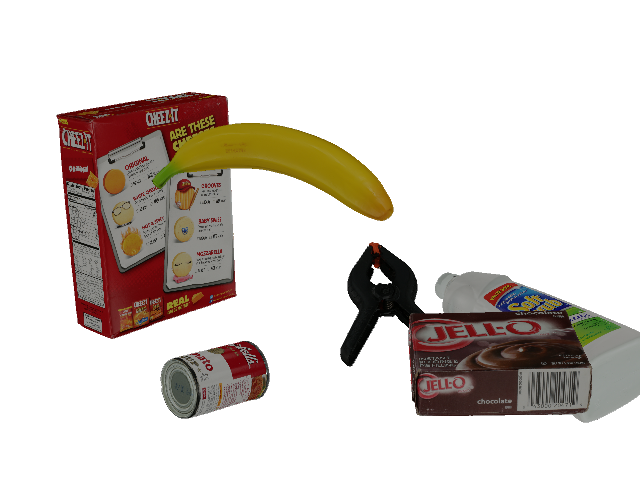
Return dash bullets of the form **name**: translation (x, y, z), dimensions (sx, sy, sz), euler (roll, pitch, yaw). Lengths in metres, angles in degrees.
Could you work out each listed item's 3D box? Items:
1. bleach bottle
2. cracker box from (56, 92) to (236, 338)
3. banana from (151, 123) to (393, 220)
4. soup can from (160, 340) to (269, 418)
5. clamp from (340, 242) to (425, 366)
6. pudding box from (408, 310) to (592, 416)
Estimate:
- **bleach bottle**: translation (0.196, 0.086, 1.041), dimensions (0.102, 0.068, 0.251), euler (-19, 27, -29)
- **cracker box**: translation (-0.168, -0.030, 1.057), dimensions (0.072, 0.214, 0.163), euler (13, 22, 42)
- **banana**: translation (-0.033, -0.059, 0.855), dimensions (0.198, 0.069, 0.037), euler (8, -14, 14)
- **soup can**: translation (-0.116, 0.153, 1.174), dimensions (0.102, 0.068, 0.069), euler (-9, 6, -44)
- **clamp**: translation (0.083, 0.071, 1.190), dimensions (0.120, 0.171, 0.039), euler (5, -43, -2)
- **pudding box**: translation (0.116, 0.080, 0.713), dimensions (0.113, 0.039, 0.090), euler (0, 21, 2)
